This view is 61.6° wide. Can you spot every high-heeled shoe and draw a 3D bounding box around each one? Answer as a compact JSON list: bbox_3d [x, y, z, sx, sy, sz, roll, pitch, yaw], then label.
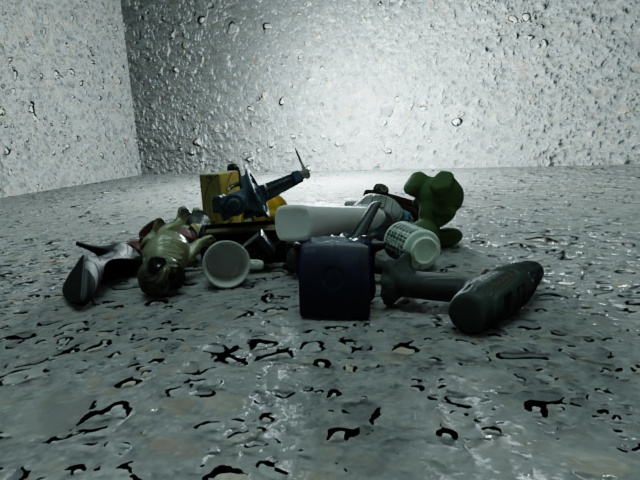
[{"bbox_3d":[-0.391,0.071,1.006,0.145,0.086,0.249,26,16,-31],"label":"high-heeled shoe"}]

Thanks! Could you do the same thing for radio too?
[{"bbox_3d":[-0.148,0.002,1.174,0.230,0.073,0.131,-5,11,-4],"label":"radio"}]

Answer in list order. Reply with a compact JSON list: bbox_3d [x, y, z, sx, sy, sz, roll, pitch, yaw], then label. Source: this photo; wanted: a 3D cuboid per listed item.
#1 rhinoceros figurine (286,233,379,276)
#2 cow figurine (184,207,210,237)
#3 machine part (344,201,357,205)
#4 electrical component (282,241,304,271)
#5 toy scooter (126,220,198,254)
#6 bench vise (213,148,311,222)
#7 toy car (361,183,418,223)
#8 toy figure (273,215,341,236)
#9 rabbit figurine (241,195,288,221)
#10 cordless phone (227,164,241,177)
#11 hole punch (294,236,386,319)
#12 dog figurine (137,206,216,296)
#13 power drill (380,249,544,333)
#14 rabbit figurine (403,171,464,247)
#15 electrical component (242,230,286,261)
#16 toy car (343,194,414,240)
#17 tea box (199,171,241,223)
[{"bbox_3d":[0.027,0.025,1.032,0.190,0.073,0.112,-10,15,-31],"label":"rhinoceros figurine"},{"bbox_3d":[-0.294,-0.025,1.286,0.068,0.098,0.167,2,11,-11],"label":"cow figurine"},{"bbox_3d":[0.149,-0.066,1.414,0.243,0.079,0.079,2,13,17],"label":"machine part"},{"bbox_3d":[-0.050,0.027,1.061,0.021,0.063,0.094,4,15,23],"label":"electrical component"},{"bbox_3d":[-0.345,0.000,1.186,0.184,0.075,0.135,-6,31,11],"label":"toy scooter"},{"bbox_3d":[-0.134,-0.111,1.264,0.241,0.129,0.223,-23,-3,4],"label":"bench vise"},{"bbox_3d":[0.198,-0.074,1.305,0.202,0.089,0.053,15,45,-8],"label":"toy car"},{"bbox_3d":[-0.035,-0.036,1.288,0.082,0.089,0.180,-5,8,-45],"label":"toy figure"},{"bbox_3d":[-0.101,-0.074,1.442,0.163,0.121,0.173,12,0,42],"label":"rabbit figurine"},{"bbox_3d":[-0.266,-0.128,1.551,0.089,0.184,0.147,-19,20,-39],"label":"cordless phone"},{"bbox_3d":[0.025,0.057,0.806,0.142,0.115,0.092,0,20,15],"label":"hole punch"},{"bbox_3d":[-0.306,0.046,1.006,0.172,0.121,0.190,-41,13,35],"label":"dog figurine"},{"bbox_3d":[0.210,0.067,0.810,0.208,0.085,0.232,13,22,31],"label":"power drill"},{"bbox_3d":[0.238,-0.045,1.172,0.121,0.170,0.159,11,-23,42],"label":"rabbit figurine"},{"bbox_3d":[-0.115,0.011,1.073,0.119,0.047,0.075,-38,13,5],"label":"electrical component"},{"bbox_3d":[0.131,-0.052,1.229,0.162,0.102,0.109,5,48,18],"label":"toy car"},{"bbox_3d":[-0.262,-0.096,1.435,0.068,0.169,0.098,1,14,23],"label":"tea box"}]
